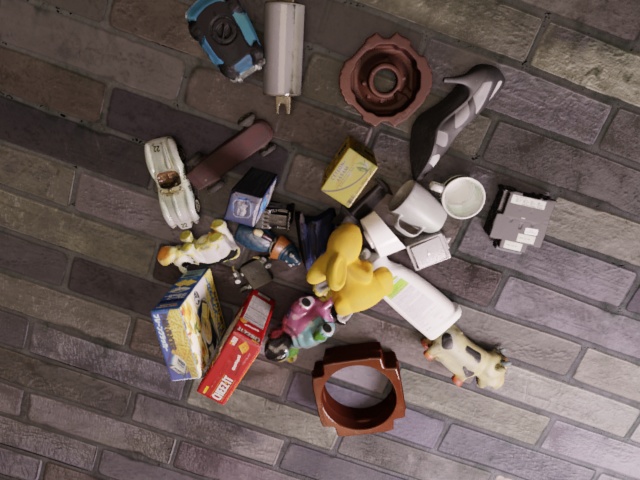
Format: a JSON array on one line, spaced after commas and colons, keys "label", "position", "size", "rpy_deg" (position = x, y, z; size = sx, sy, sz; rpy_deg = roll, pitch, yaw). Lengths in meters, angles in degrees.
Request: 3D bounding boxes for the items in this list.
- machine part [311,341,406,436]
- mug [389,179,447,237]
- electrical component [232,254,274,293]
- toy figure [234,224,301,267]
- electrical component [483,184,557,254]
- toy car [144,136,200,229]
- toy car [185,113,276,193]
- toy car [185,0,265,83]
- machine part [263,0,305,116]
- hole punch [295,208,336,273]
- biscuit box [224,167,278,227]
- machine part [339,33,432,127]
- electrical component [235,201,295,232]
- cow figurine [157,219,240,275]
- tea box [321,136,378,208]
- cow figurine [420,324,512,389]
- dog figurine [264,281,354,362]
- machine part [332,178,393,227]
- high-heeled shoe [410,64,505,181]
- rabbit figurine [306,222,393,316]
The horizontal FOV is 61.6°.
[{"label": "machine part", "position": [0.091, 0.344, 1.248], "size": [0.201, 0.087, 0.201], "rpy_deg": [-9, 109, 7]}, {"label": "mug", "position": [0.204, -0.054, 1.105], "size": [0.107, 0.081, 0.109], "rpy_deg": [32, 63, -13]}, {"label": "electrical component", "position": [-0.148, 0.071, 1.195], "size": [0.102, 0.045, 0.078], "rpy_deg": [-21, 104, 10]}, {"label": "toy figure", "position": [-0.108, 0.008, 1.160], "size": [0.154, 0.064, 0.057], "rpy_deg": [24, 89, 0]}, {"label": "electrical component", "position": [0.410, -0.038, 1.119], "size": [0.115, 0.058, 0.134], "rpy_deg": [15, 108, 0]}, {"label": "toy car", "position": [-0.312, -0.118, 1.138], "size": [0.074, 0.056, 0.201], "rpy_deg": [-11, 107, 7]}, {"label": "toy car", "position": [-0.186, -0.178, 1.112], "size": [0.202, 0.053, 0.089], "rpy_deg": [-35, 113, 9]}, {"label": "toy car", "position": [-0.170, -0.384, 1.018], "size": [0.109, 0.103, 0.161], "rpy_deg": [-32, 106, 12]}, {"label": "machine part", "position": [-0.071, -0.364, 1.032], "size": [0.079, 0.079, 0.243], "rpy_deg": [3, 109, 2]}, {"label": "hole punch", "position": [-0.002, -0.003, 1.130], "size": [0.092, 0.116, 0.142], "rpy_deg": [-5, 109, -3]}, {"label": "biscuit box", "position": [-0.133, -0.089, 1.059], "size": [0.063, 0.203, 0.059], "rpy_deg": [16, 110, -1]}, {"label": "machine part", "position": [0.126, -0.311, 1.049], "size": [0.179, 0.056, 0.179], "rpy_deg": [1, 108, 2]}, {"label": "electrical component", "position": [-0.116, -0.055, 1.138], "size": [0.119, 0.075, 0.047], "rpy_deg": [9, 109, 3]}, {"label": "cow figurine", "position": [-0.265, 0.027, 1.175], "size": [0.167, 0.068, 0.098], "rpy_deg": [-19, 136, 11]}, {"label": "tea box", "position": [0.057, -0.137, 1.049], "size": [0.068, 0.170, 0.098], "rpy_deg": [33, 105, -7]}, {"label": "cow figurine", "position": [0.338, 0.264, 1.211], "size": [0.195, 0.085, 0.127], "rpy_deg": [41, 111, -8]}, {"label": "dog figurine", "position": [-0.032, 0.190, 1.200], "size": [0.108, 0.191, 0.219], "rpy_deg": [49, 135, 6]}, {"label": "machine part", "position": [0.088, -0.071, 1.125], "size": [0.139, 0.084, 0.039], "rpy_deg": [-41, 60, 4]}, {"label": "high-heeled shoe", "position": [0.272, -0.230, 1.075], "size": [0.145, 0.086, 0.248], "rpy_deg": [-4, 130, -26]}, {"label": "rabbit figurine", "position": [0.050, 0.054, 1.081], "size": [0.122, 0.162, 0.173], "rpy_deg": [12, 117, 48]}]
